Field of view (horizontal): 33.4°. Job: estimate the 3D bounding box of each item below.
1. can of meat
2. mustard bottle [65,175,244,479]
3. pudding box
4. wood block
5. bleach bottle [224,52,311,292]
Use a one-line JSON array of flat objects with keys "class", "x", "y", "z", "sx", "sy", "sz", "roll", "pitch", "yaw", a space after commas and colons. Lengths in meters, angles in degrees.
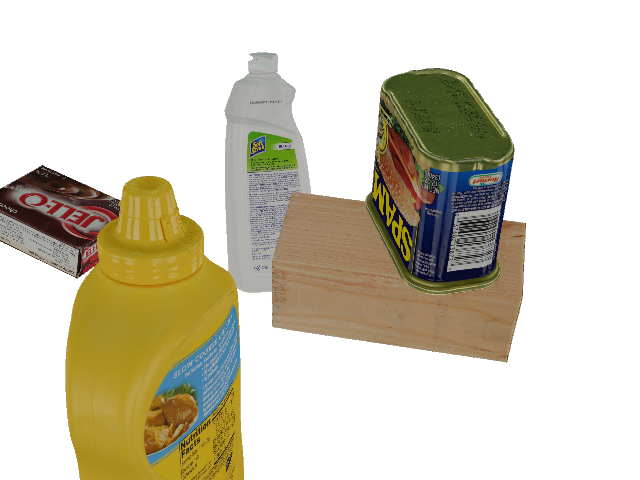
[{"class": "can of meat", "x": 0.064, "y": -0.035, "z": 0.586, "sx": 0.057, "sy": 0.084, "sz": 0.102, "roll": -7, "pitch": 39, "yaw": -13}, {"class": "mustard bottle", "x": -0.067, "y": 0.064, "z": 0.444, "sx": 0.058, "sy": 0.192, "sz": 0.096, "roll": 13, "pitch": 30, "yaw": 21}, {"class": "pudding box", "x": -0.237, "y": -0.019, "z": 0.966, "sx": 0.113, "sy": 0.039, "sz": 0.089, "roll": 22, "pitch": 31, "yaw": 16}, {"class": "wood block", "x": 0.067, "y": 0.031, "z": 0.928, "sx": 0.206, "sy": 0.090, "sz": 0.090, "roll": 8, "pitch": 45, "yaw": 6}, {"class": "bleach bottle", "x": -0.052, "y": -0.074, "z": 1.145, "sx": 0.102, "sy": 0.251, "sz": 0.068, "roll": -7, "pitch": 17, "yaw": -25}]
